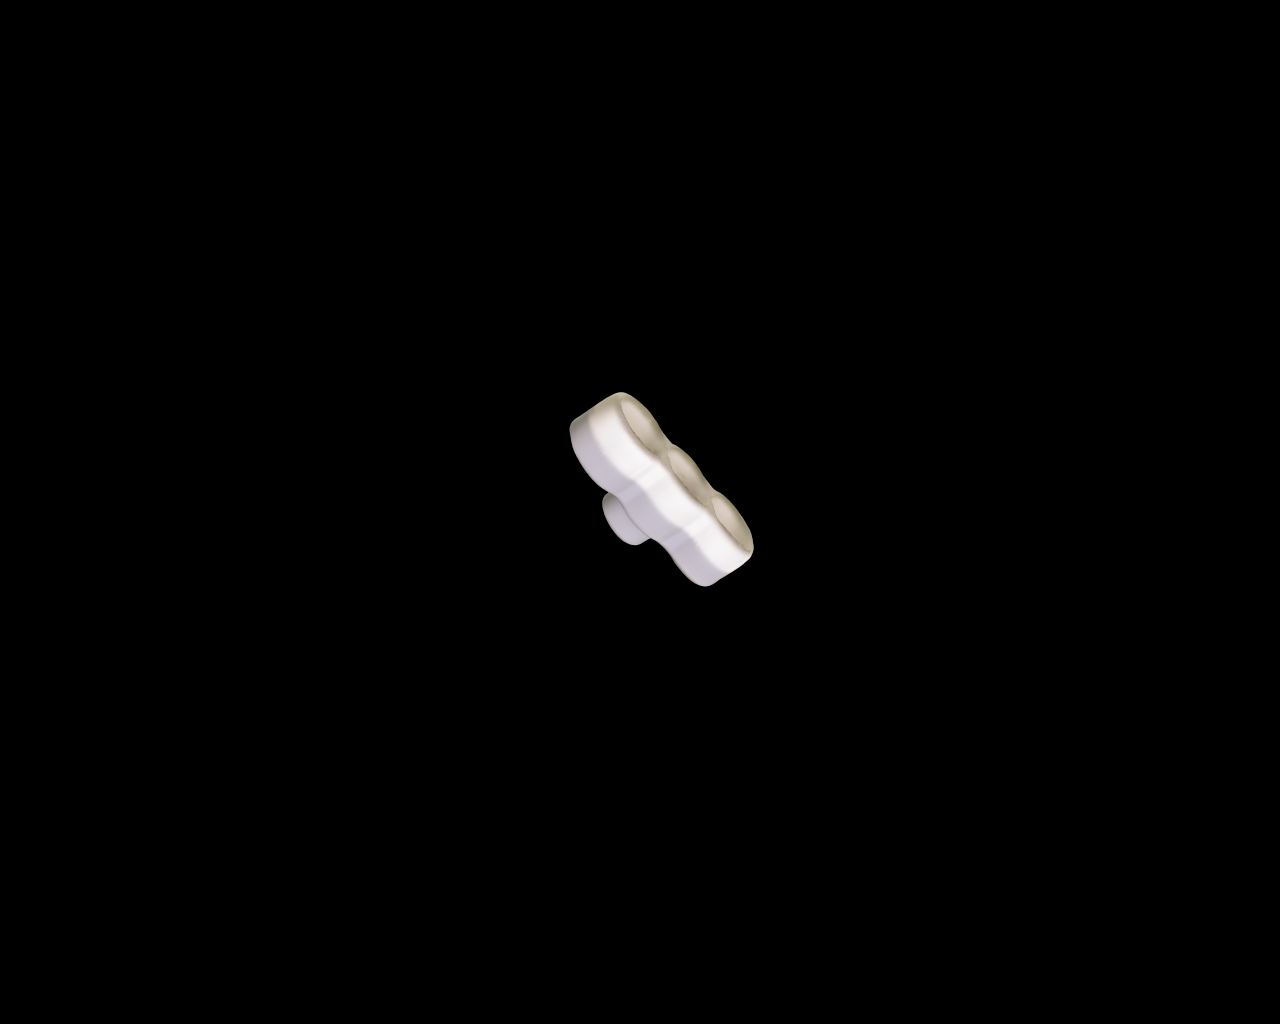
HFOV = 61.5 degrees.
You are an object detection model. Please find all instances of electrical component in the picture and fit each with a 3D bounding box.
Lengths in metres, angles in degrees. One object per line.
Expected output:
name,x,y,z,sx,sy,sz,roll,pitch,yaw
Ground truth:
electrical component,0.001,-0.003,0.650,0.073,0.138,0.052,-33,28,20
